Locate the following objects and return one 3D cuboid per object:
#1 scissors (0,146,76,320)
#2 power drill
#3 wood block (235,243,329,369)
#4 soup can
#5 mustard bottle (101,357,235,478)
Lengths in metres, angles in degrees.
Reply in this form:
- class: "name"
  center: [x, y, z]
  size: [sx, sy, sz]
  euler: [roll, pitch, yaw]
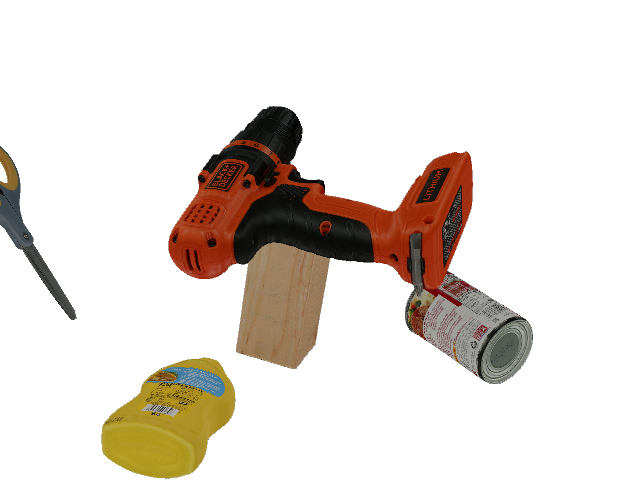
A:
- class: "scissors"
  center: [-0.298, -0.019, 1.072]
  size: [0.016, 0.201, 0.096]
  euler: [-25, 28, 24]
- class: "power drill"
  center: [0.008, -0.033, 0.747]
  size: [0.188, 0.057, 0.184]
  euler: [6, 40, 19]
- class: "wood block"
  center: [-0.045, 0.052, 1.423]
  size: [0.090, 0.206, 0.090]
  euler: [15, 21, 13]
- class: "soup can"
  center: [0.136, 0.079, 0.980]
  size: [0.068, 0.068, 0.102]
  euler: [0, 23, -40]
- class: "mustard bottle"
  center: [-0.139, 0.166, 1.073]
  size: [0.096, 0.058, 0.191]
  euler: [8, 20, 12]
